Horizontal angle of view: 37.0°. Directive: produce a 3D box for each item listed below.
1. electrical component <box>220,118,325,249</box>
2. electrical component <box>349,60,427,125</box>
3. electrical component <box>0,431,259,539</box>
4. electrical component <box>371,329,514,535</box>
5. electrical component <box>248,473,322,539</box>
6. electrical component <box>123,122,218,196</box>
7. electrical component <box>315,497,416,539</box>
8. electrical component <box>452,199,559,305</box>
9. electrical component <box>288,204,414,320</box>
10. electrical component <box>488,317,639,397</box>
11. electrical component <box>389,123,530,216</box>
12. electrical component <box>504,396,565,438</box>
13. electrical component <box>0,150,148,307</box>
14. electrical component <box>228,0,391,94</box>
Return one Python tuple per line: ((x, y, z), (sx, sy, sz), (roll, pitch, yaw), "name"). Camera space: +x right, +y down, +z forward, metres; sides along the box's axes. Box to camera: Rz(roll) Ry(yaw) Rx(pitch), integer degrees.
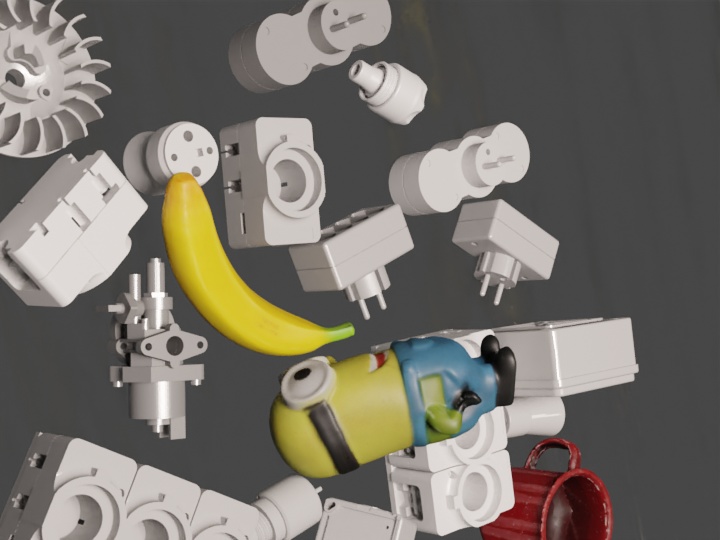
((-0.062, -0.062, 0.777), (0.050, 0.056, 0.089), (-5, 91, -40), "electrical component")
((0.019, -0.146, 0.859), (0.062, 0.043, 0.043), (25, 72, -35), "electrical component")
((-0.147, 0.172, 0.689), (0.150, 0.062, 0.089), (31, 69, -34), "electrical component")
((0.071, 0.128, 0.873), (0.089, 0.062, 0.150), (-9, 93, -40), "electrical component")
((-0.063, 0.178, 0.772), (0.078, 0.040, 0.040), (-25, 103, -38), "electrical component")
((-0.127, -0.075, 0.724), (0.045, 0.055, 0.045), (3, 86, -39), "electrical component")
((-0.001, 0.225, 0.799), (0.061, 0.062, 0.096), (52, 50, -64), "electrical component")
((0.122, -0.008, 0.932), (0.083, 0.047, 0.075), (31, 68, -34), "electrical component")
((0.000, 0.000, 0.831), (0.083, 0.047, 0.075), (-30, 106, -37), "electrical component")
((0.162, 0.074, 0.921), (0.109, 0.109, 0.056), (-5, 88, -40), "electrical component")
((0.097, -0.086, 0.899), (0.138, 0.074, 0.052), (-24, 103, -38), "electrical component")
((0.142, 0.128, 0.947), (0.065, 0.044, 0.044), (-3, 89, -35), "electrical component")
((-0.182, -0.023, 0.673), (0.055, 0.050, 0.089), (55, 52, -33), "electrical component")
((-0.025, -0.178, 0.803), (0.138, 0.074, 0.052), (-34, 108, -36), "electrical component")
